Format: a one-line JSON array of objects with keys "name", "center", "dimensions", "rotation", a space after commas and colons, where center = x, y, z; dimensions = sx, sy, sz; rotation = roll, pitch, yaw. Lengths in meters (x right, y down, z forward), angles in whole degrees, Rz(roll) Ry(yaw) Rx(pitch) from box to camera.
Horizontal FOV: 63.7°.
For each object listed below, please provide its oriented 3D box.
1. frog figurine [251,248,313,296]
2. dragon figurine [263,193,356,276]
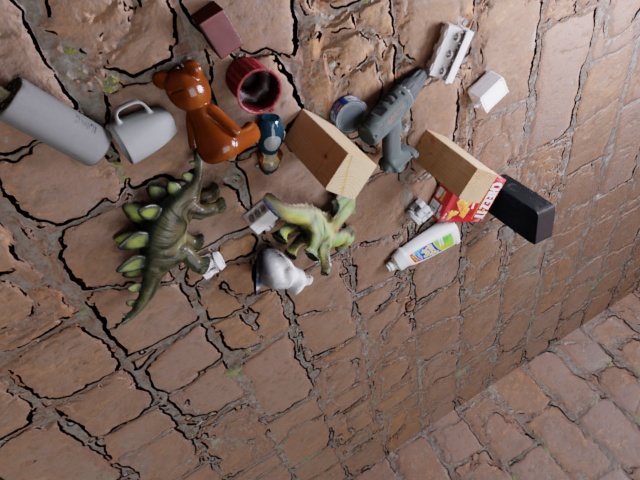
[{"name": "frog figurine", "center": [-0.090, 0.083, 1.319], "dimensions": [0.159, 0.122, 0.138], "rotation": [2, 5, -16]}, {"name": "dragon figurine", "center": [0.004, -0.065, 1.297], "dimensions": [0.123, 0.246, 0.402], "rotation": [23, -23, 29]}]
